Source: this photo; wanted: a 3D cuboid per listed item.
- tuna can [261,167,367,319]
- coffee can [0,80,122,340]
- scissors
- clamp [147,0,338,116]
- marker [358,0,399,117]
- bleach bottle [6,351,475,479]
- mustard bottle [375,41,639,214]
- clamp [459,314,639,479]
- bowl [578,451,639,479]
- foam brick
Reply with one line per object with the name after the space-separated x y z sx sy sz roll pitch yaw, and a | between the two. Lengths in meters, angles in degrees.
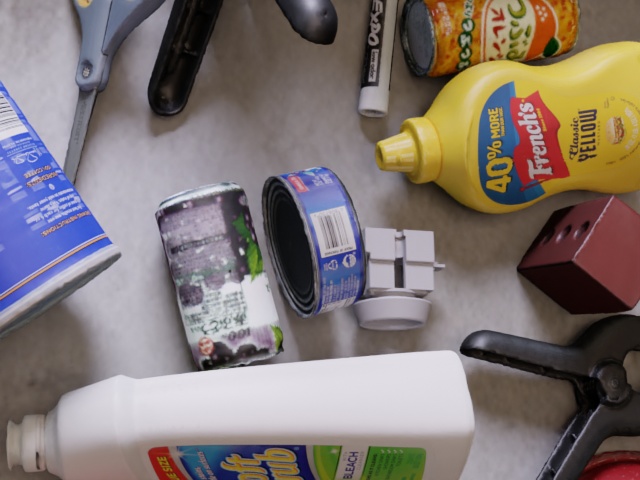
-0.004 0.001 0.626 0.033 0.086 0.086 -14 87 -18 | tuna can
-0.188 -0.021 0.572 0.102 0.103 0.140 -35 92 -16 | coffee can
-0.118 -0.106 0.619 0.016 0.096 0.202 13 74 -54 | scissors
-0.042 -0.182 0.599 0.036 0.165 0.210 8 84 -39 | clamp
0.041 -0.140 0.691 0.020 0.020 0.121 9 81 -14 | marker
-0.046 0.112 0.605 0.250 0.103 0.068 -2 52 -8 | bleach bottle
0.127 -0.067 0.680 0.191 0.058 0.096 -10 112 -14 | mustard bottle
0.172 0.087 0.686 0.171 0.039 0.120 -27 92 -24 | clamp
0.207 0.215 0.670 0.162 0.055 0.162 2 82 -14 | bowl
0.172 0.011 0.675 0.051 0.078 0.053 39 75 -9 | foam brick
